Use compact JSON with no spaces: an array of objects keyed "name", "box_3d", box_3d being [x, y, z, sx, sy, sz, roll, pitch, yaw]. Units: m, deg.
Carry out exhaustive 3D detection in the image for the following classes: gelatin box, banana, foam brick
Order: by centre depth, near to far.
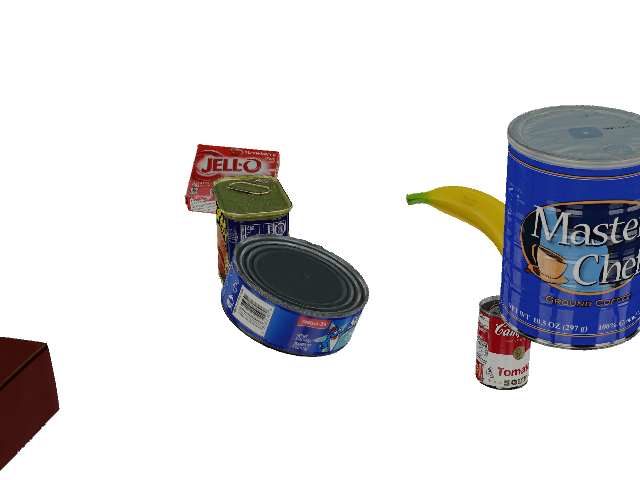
[{"name":"foam brick","box_3d":[-0.211,0.103,0.675,0.053,0.051,0.078,6,29,22]},{"name":"banana","box_3d":[0.169,-0.011,1.078,0.069,0.037,0.198,-34,40,-14]},{"name":"gelatin box","box_3d":[-0.091,-0.063,1.118,0.089,0.073,0.030,6,-37,3]}]

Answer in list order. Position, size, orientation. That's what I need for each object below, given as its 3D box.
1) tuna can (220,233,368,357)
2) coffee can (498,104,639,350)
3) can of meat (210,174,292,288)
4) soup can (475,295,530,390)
[{"name":"tuna can","box_3d":[-0.016,0.033,0.646,0.086,0.034,0.086,17,26,-9]},{"name":"coffee can","box_3d":[0.178,-0.011,0.736,0.103,0.140,0.103,-2,26,1]},{"name":"can of meat","box_3d":[-0.057,0.000,0.880,0.057,0.084,0.102,-5,21,-11]},{"name":"soup can","box_3d":[0.231,0.129,1.348,0.068,0.102,0.068,0,20,0]}]
